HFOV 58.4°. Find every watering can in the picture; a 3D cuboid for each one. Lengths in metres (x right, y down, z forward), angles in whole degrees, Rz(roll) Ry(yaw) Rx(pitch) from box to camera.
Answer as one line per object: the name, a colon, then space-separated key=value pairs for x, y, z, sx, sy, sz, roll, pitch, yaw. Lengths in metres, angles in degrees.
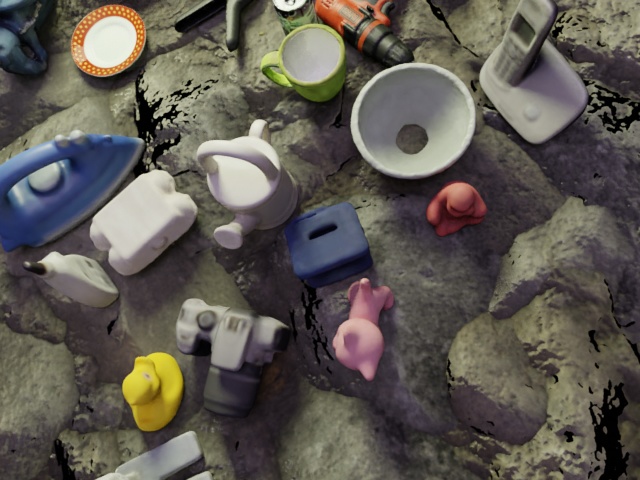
watering can: x=-0.095 y=-0.076 z=0.752 sx=0.101 sy=0.194 sz=0.173 roll=-12 pitch=76 yaw=7

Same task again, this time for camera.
camera: x=-0.126 y=0.156 z=0.753 sx=0.143 sy=0.101 sz=0.137 roll=11 pitch=79 yaw=11

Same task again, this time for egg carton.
egg carton: x=-0.254 y=-0.025 z=0.831 sx=0.150 sy=0.069 sz=0.107 roll=-43 pitch=75 yaw=-2

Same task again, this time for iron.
iron: x=-0.392 y=-0.097 z=0.832 sx=0.258 sy=0.141 sz=0.118 roll=-35 pitch=74 yaw=0

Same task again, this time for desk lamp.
desk lamp: x=-0.259 y=0.320 z=0.679 sx=0.203 sy=0.214 sz=0.118 roll=-29 pitch=74 yaw=2

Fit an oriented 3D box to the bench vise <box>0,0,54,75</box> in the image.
bench vise: x=-0.487 y=-0.366 z=0.867 sx=0.121 sy=0.220 sz=0.207 roll=-12 pitch=76 yaw=7

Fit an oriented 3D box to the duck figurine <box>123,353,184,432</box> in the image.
duck figurine: x=-0.232 y=0.204 z=0.767 sx=0.077 sy=0.086 sz=0.104 roll=0 pitch=77 yaw=9

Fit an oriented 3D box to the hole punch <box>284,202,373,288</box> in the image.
hole punch: x=0.007 y=0.003 z=0.771 sx=0.108 sy=0.091 sz=0.101 roll=-22 pitch=75 yaw=4

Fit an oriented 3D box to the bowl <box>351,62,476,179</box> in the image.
bowl: x=0.129 y=-0.155 z=0.796 sx=0.167 sy=0.075 sz=0.167 roll=-2 pitch=77 yaw=9

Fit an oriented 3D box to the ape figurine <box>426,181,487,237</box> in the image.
ape figurine: x=0.181 y=-0.047 z=0.754 sx=0.077 sy=0.092 sz=0.076 roll=15 pitch=80 yaw=12

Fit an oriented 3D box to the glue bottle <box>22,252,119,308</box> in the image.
glue bottle: x=-0.342 y=0.048 z=0.775 sx=0.037 sy=0.173 sz=0.078 roll=-40 pitch=74 yaw=-1

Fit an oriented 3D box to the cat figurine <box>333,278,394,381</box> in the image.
cat figurine: x=0.053 y=0.110 z=0.726 sx=0.067 sy=0.118 sz=0.128 roll=6 pitch=78 yaw=11

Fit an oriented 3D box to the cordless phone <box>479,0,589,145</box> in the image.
cordless phone: x=0.281 y=-0.219 z=0.728 sx=0.094 sy=0.185 sz=0.147 roll=-36 pitch=74 yaw=0
